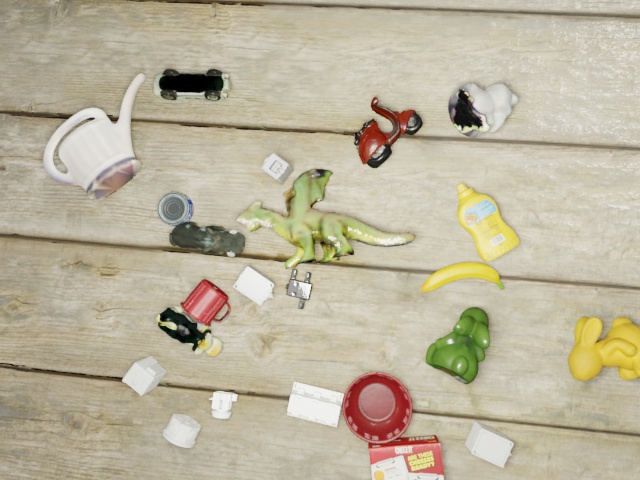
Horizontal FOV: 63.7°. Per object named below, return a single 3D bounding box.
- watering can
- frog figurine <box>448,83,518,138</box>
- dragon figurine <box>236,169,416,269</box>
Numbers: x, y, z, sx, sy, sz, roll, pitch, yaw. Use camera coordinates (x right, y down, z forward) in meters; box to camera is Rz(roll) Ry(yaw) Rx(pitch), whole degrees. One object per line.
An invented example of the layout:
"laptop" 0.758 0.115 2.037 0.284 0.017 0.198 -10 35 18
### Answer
"watering can" -0.534 -0.248 1.299 0.347 0.103 0.225 -38 84 1
"frog figurine" 0.393 -0.324 1.246 0.162 0.120 0.138 -33 73 -34
"dragon figurine" 0.004 -0.063 1.244 0.410 0.121 0.245 -12 77 2
